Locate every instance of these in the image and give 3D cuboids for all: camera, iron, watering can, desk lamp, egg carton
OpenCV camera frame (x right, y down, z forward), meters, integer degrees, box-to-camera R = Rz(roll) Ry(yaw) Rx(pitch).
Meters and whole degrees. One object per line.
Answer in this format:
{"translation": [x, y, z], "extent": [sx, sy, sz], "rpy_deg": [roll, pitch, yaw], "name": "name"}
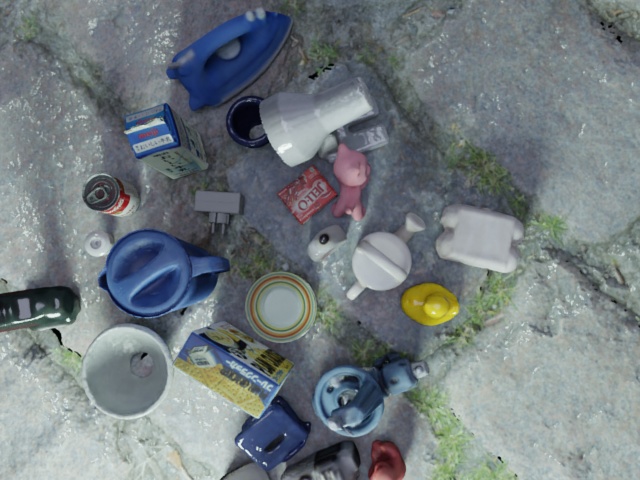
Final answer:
{"translation": [0.018, 0.443, 0.994], "extent": [0.143, 0.101, 0.137], "rpy_deg": [-24, 85, 1], "name": "camera"}
{"translation": [-0.161, -0.353, 1.032], "extent": [0.258, 0.141, 0.118], "rpy_deg": [-37, 85, 0], "name": "iron"}
{"translation": [0.107, 0.029, 0.968], "extent": [0.101, 0.194, 0.173], "rpy_deg": [19, 88, 4], "name": "watering can"}
{"translation": [0.013, -0.203, 0.978], "extent": [0.203, 0.213, 0.118], "rpy_deg": [-21, 85, 2], "name": "desk lamp"}
{"translation": [0.285, -0.004, 1.023], "extent": [0.150, 0.069, 0.107], "rpy_deg": [12, 87, 4], "name": "egg carton"}

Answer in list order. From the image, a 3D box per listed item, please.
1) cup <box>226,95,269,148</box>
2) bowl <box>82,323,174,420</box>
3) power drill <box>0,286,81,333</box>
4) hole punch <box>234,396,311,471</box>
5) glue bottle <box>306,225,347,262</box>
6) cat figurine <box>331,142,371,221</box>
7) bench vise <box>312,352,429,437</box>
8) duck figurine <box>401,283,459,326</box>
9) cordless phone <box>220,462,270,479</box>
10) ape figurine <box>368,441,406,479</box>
{"translation": [-0.105, -0.211, 1.044], "extent": [0.117, 0.095, 0.092], "rpy_deg": [-19, 85, 2], "name": "cup"}
{"translation": [-0.336, 0.233, 1.039], "extent": [0.167, 0.075, 0.167], "rpy_deg": [0, 86, 3], "name": "bowl"}
{"translation": [-0.522, 0.125, 0.988], "extent": [0.229, 0.208, 0.076], "rpy_deg": [-11, 86, 3], "name": "power drill"}
{"translation": [-0.081, 0.345, 1.010], "extent": [0.108, 0.091, 0.101], "rpy_deg": [-42, 85, 0], "name": "hole punch"}
{"translation": [0.009, 0.004, 0.985], "extent": [0.078, 0.173, 0.037], "rpy_deg": [-40, 85, 0], "name": "glue bottle"}
{"translation": [0.055, -0.103, 1.017], "extent": [0.067, 0.118, 0.128], "rpy_deg": [4, 87, 4], "name": "cat figurine"}
{"translation": [0.075, 0.244, 0.944], "extent": [0.207, 0.220, 0.121], "rpy_deg": [-42, 85, 0], "name": "bench vise"}
{"translation": [0.197, 0.115, 1.012], "extent": [0.104, 0.086, 0.077], "rpy_deg": [7, 87, 4], "name": "duck figurine"}
{"translation": [-0.128, 0.471, 0.958], "extent": [0.094, 0.185, 0.147], "rpy_deg": [-24, 85, 2], "name": "cordless phone"}
{"translation": [0.114, 0.399, 0.996], "extent": [0.076, 0.092, 0.078], "rpy_deg": [42, 90, 5], "name": "ape figurine"}
